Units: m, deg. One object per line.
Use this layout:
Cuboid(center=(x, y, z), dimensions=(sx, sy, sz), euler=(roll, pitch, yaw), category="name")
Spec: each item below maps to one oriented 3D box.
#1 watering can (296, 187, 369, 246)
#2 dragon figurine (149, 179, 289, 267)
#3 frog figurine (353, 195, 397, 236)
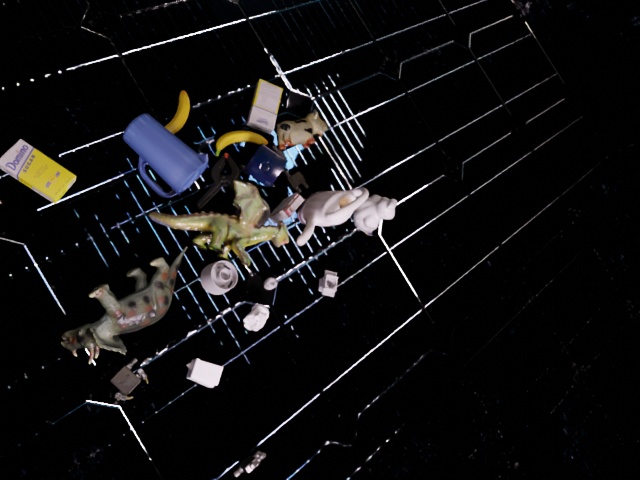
Cuboid(center=(0.005, -0.084, 1.674), dimensions=(0.352, 0.224, 0.103), euler=(-35, 110, -31), category="watering can")
Cuboid(center=(-0.274, -0.069, 1.555), dimensions=(0.408, 0.121, 0.245), euler=(31, 76, -17), category="dragon figurine")
Cuboid(center=(0.191, -0.098, 1.802), dimensions=(0.122, 0.157, 0.140), euler=(34, 63, -12), category="frog figurine")
